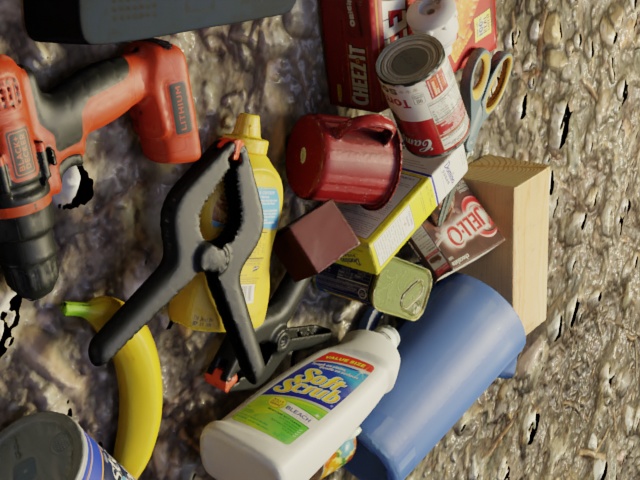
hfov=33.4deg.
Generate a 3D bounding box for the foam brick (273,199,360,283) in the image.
[{"bbox_3d":[-0.007,0.001,0.995,0.053,0.078,0.051,-33,92,-18],"label":"foam brick"}]

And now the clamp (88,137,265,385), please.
[{"bbox_3d":[-0.089,0.021,0.889,0.164,0.036,0.210,21,86,-38],"label":"clamp"}]

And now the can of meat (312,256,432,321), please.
[{"bbox_3d":[0.054,0.042,1.112,0.101,0.084,0.057,19,87,-52],"label":"can of meat"}]

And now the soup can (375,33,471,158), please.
[{"bbox_3d":[0.098,-0.135,1.008,0.068,0.069,0.102,-56,142,-23],"label":"soup can"}]

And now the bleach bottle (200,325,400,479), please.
[{"bbox_3d":[-0.003,0.155,1.057,0.250,0.103,0.068,-39,142,-45],"label":"bleach bottle"}]

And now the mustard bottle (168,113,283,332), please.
[{"bbox_3d":[-0.077,-0.017,0.947,0.096,0.058,0.192,2,101,-46],"label":"mustard bottle"}]

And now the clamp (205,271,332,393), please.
[{"bbox_3d":[-0.045,0.081,1.038,0.171,0.039,0.120,-34,127,-45],"label":"clamp"}]

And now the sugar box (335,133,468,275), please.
[{"bbox_3d":[0.068,-0.043,1.092,0.176,0.093,0.048,-44,134,-32],"label":"sugar box"}]

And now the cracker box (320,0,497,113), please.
[{"bbox_3d":[0.094,-0.241,1.073,0.213,0.072,0.164,-33,127,-40],"label":"cracker box"}]

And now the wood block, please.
[{"bbox_3d":[0.220,0.011,1.305,0.090,0.091,0.206,-29,123,-44],"label":"wood block"}]

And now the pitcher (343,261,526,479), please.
[{"bbox_3d":[0.106,0.150,1.196,0.242,0.149,0.145,-45,149,-29],"label":"pitcher"}]

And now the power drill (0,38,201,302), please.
[{"bbox_3d":[-0.176,-0.066,0.806,0.187,0.057,0.184,-30,124,-42],"label":"power drill"}]

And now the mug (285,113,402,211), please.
[{"bbox_3d":[0.025,-0.081,1.003,0.081,0.117,0.093,3,63,-29],"label":"mug"}]

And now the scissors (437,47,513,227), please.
[{"bbox_3d":[0.153,-0.118,1.140,0.096,0.016,0.202,34,80,-56],"label":"scissors"}]

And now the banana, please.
[{"bbox_3d":[-0.166,0.121,0.907,0.069,0.037,0.198,-22,120,-22],"label":"banana"}]

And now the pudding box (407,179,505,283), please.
[{"bbox_3d":[0.146,-0.012,1.208,0.113,0.039,0.090,-27,78,-43],"label":"pudding box"}]

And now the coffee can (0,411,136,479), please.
[{"bbox_3d":[-0.195,0.215,0.845,0.102,0.103,0.140,-55,139,-23],"label":"coffee can"}]
